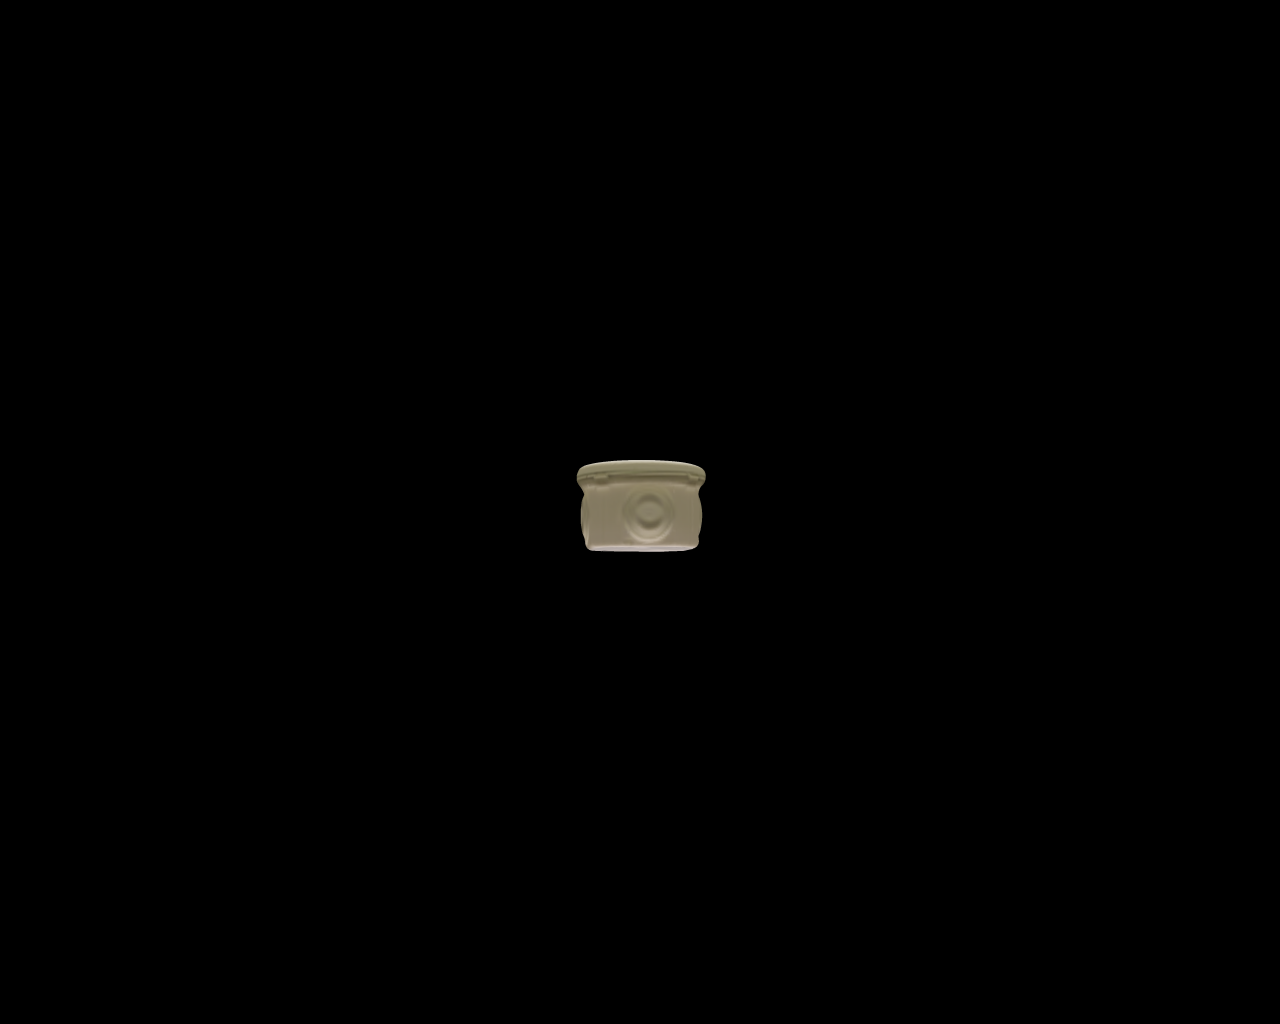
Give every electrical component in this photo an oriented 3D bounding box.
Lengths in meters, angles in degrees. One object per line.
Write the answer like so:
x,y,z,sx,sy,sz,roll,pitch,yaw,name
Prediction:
0.001,-0.003,0.650,0.080,0.051,0.080,0,-4,0,electrical component
